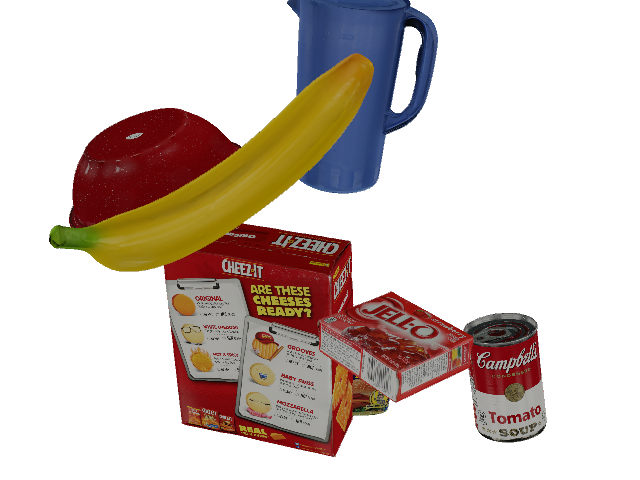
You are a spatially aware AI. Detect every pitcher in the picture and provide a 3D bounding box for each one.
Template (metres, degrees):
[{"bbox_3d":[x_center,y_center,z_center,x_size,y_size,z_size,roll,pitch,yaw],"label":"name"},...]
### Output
[{"bbox_3d":[0.041,-0.184,1.306,0.144,0.243,0.149,-8,28,-26],"label":"pitcher"}]

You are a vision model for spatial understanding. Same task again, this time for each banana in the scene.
[{"bbox_3d":[-0.051,-0.033,0.596,0.197,0.037,0.069,-32,-17,-3],"label":"banana"}]

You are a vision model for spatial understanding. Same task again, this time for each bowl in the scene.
[{"bbox_3d":[-0.145,-0.066,0.894,0.162,0.055,0.162,-15,29,8],"label":"bowl"}]

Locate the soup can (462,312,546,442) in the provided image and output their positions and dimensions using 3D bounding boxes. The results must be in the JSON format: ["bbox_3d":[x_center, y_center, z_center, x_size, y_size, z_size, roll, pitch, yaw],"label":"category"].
[{"bbox_3d":[0.172,0.127,0.993,0.068,0.102,0.068,-9,18,3],"label":"soup can"}]

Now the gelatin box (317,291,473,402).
[{"bbox_3d":[0.052,0.073,0.766,0.073,0.030,0.089,-18,32,-34],"label":"gelatin box"}]

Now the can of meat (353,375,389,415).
[{"bbox_3d":[0.041,0.169,1.326,0.102,0.084,0.057,1,24,-15],"label":"can of meat"}]

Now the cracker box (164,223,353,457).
[{"bbox_3d":[-0.054,0.091,1.013,0.164,0.214,0.072,9,33,16],"label":"cracker box"}]
